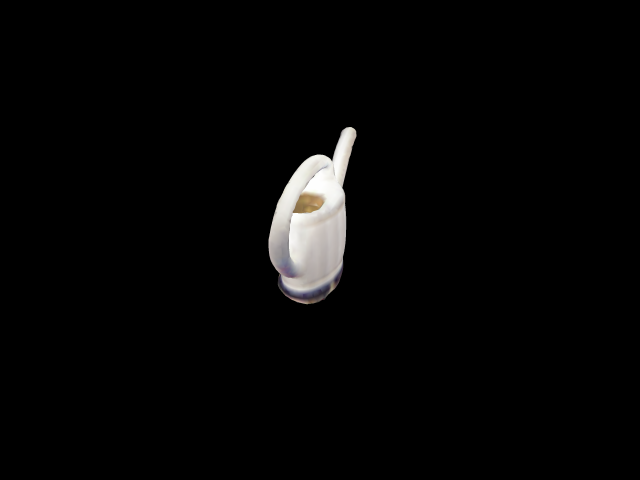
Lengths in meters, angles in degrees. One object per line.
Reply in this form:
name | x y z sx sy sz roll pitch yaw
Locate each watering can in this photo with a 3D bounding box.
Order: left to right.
watering can | 0.003 -0.043 0.850 0.104 0.219 0.355 11 33 18
